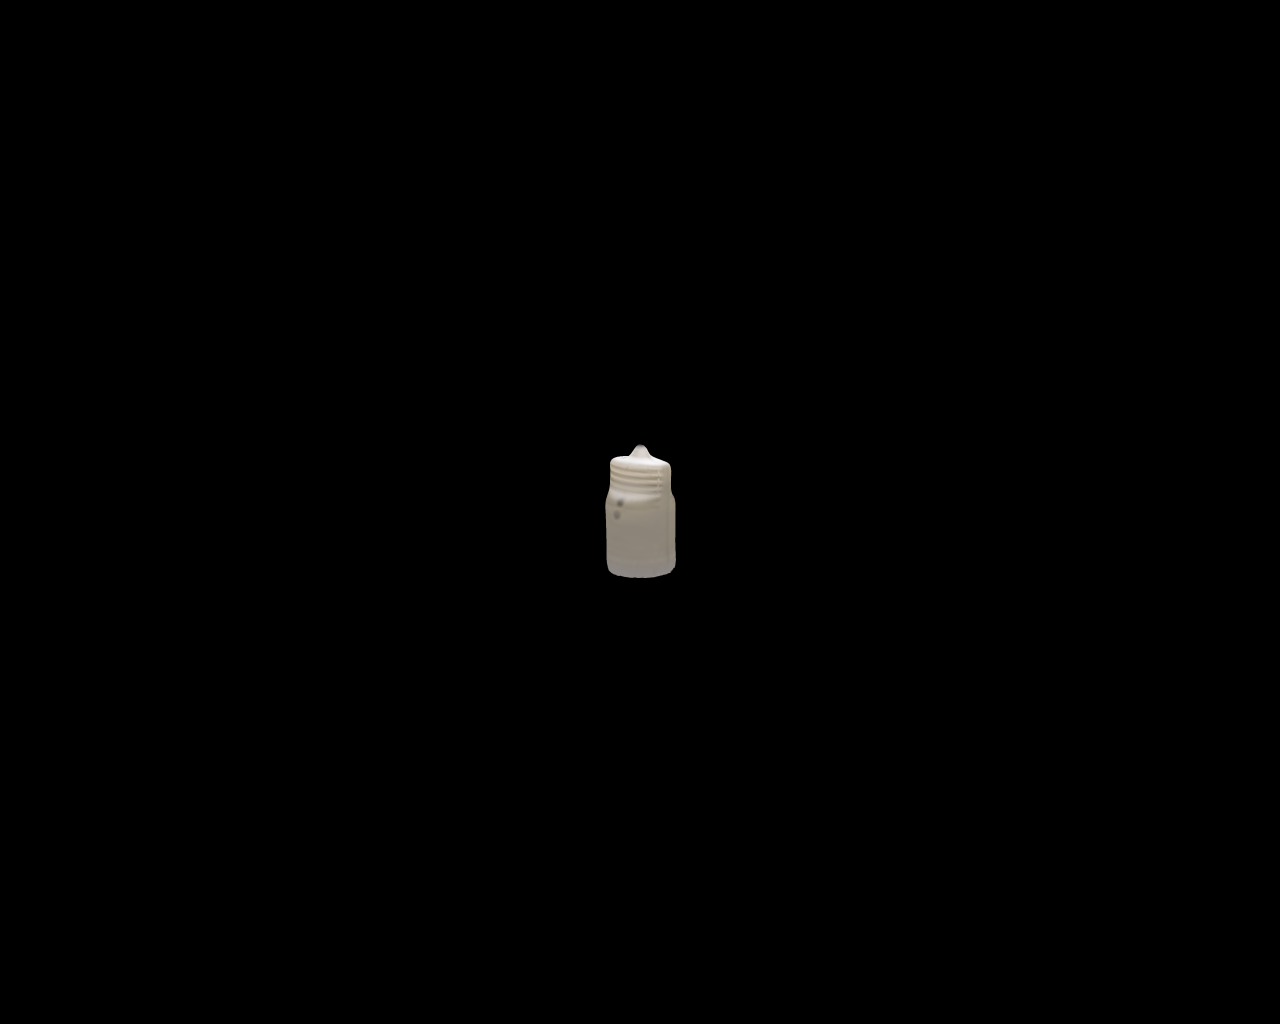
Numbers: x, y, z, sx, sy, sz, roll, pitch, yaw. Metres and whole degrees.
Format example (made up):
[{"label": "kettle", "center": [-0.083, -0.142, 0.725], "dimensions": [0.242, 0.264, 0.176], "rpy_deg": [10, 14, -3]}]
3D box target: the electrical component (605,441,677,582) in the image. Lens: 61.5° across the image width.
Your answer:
[{"label": "electrical component", "center": [0.001, -0.003, 0.650], "dimensions": [0.043, 0.080, 0.043], "rpy_deg": [0, 13, 0]}]
